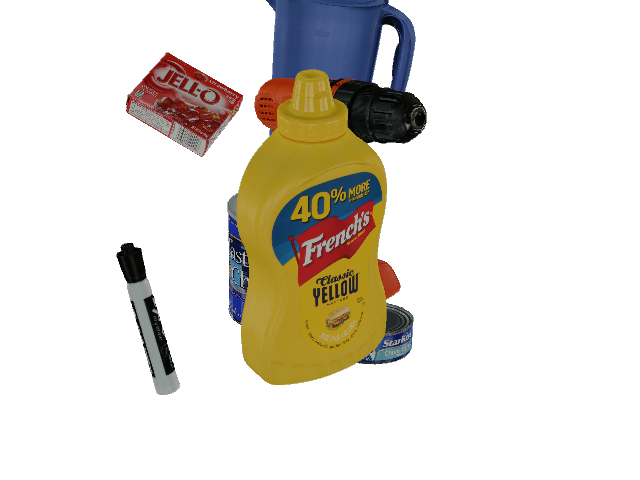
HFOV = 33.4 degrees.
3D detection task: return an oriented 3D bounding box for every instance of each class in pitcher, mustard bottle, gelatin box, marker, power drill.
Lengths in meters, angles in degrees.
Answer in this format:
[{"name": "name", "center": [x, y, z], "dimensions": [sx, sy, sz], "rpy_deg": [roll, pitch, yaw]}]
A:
[{"name": "pitcher", "center": [0.011, -0.184, 1.285], "dimensions": [0.144, 0.243, 0.149], "rpy_deg": [-7, 29, -26]}, {"name": "mustard bottle", "center": [-0.004, -0.010, 0.644], "dimensions": [0.096, 0.192, 0.058], "rpy_deg": [-18, 33, -28]}, {"name": "gelatin box", "center": [-0.131, -0.132, 1.026], "dimensions": [0.089, 0.073, 0.030], "rpy_deg": [31, -38, 2]}, {"name": "marker", "center": [-0.130, 0.059, 0.806], "dimensions": [0.020, 0.121, 0.020], "rpy_deg": [-12, 17, 3]}, {"name": "power drill", "center": [0.022, -0.043, 0.895], "dimensions": [0.057, 0.188, 0.185], "rpy_deg": [-18, 21, -36]}]

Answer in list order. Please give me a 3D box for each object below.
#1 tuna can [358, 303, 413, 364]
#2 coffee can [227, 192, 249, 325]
[{"name": "tuna can", "center": [0.049, 0.091, 1.063], "dimensions": [0.086, 0.034, 0.086], "rpy_deg": [1, 18, 0]}, {"name": "coffee can", "center": [-0.057, 0.021, 1.251], "dimensions": [0.103, 0.140, 0.103], "rpy_deg": [1, 26, -1]}]
